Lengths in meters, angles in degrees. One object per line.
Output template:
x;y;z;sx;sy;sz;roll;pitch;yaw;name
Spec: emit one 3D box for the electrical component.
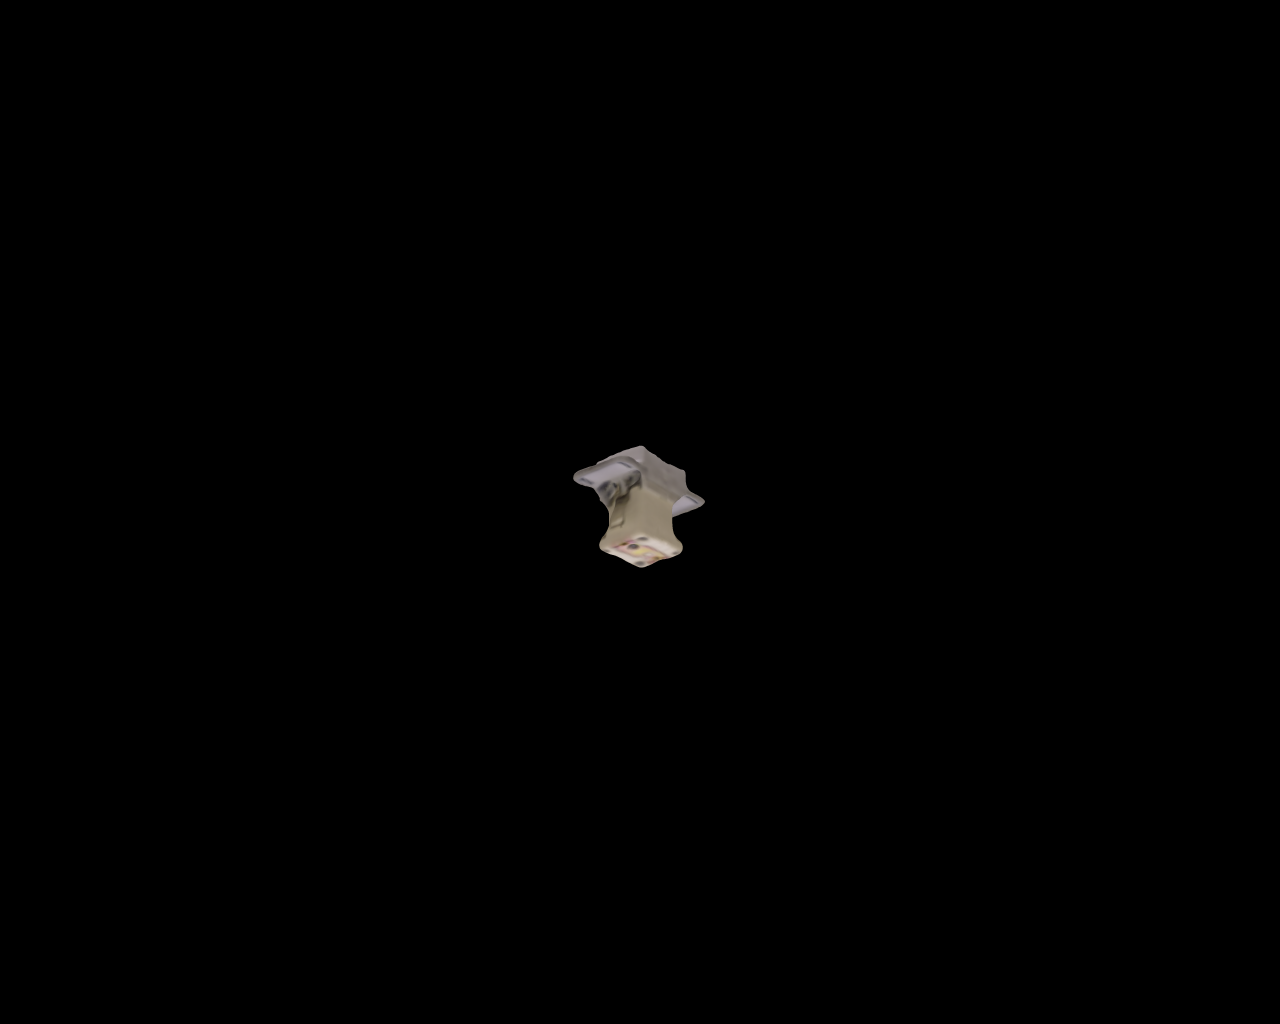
0.001;-0.003;0.650;0.042;0.064;0.081;-21;-33;36;electrical component
